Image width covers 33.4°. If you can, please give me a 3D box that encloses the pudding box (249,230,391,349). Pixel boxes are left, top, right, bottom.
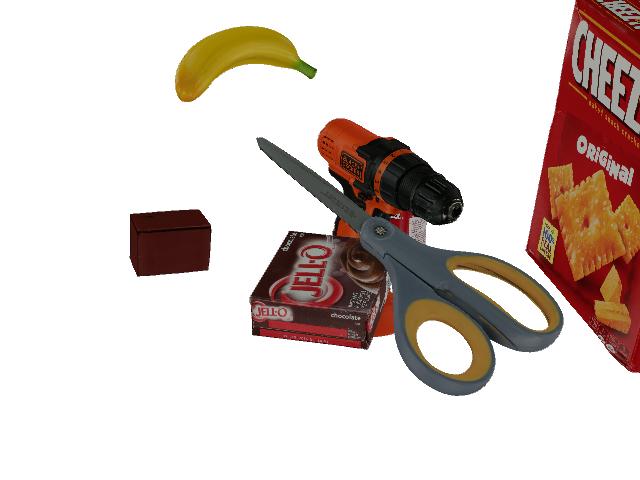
[{"bbox_3d":[0.004,0.035,0.813,0.090,0.039,0.113,7,26,12],"label":"pudding box"}]

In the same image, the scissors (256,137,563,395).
[{"bbox_3d":[0.028,0.014,0.565,0.202,0.016,0.096,26,52,15],"label":"scissors"}]

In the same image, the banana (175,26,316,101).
[{"bbox_3d":[-0.082,-0.177,1.040,0.070,0.037,0.197,43,38,21],"label":"banana"}]

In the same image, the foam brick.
[{"bbox_3d":[-0.158,0.001,1.118,0.078,0.051,0.053,-5,23,-18],"label":"foam brick"}]

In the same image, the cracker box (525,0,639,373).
[{"bbox_3d":[0.219,-0.041,0.738,0.072,0.214,0.164,-7,34,-15],"label":"cracker box"}]

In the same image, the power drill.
[{"bbox_3d":[0.058,-0.005,1.017,0.057,0.188,0.185,-13,34,-33],"label":"power drill"}]

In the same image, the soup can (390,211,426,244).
[{"bbox_3d":[0.088,-0.015,1.233,0.068,0.102,0.068,1,24,0],"label":"soup can"}]
